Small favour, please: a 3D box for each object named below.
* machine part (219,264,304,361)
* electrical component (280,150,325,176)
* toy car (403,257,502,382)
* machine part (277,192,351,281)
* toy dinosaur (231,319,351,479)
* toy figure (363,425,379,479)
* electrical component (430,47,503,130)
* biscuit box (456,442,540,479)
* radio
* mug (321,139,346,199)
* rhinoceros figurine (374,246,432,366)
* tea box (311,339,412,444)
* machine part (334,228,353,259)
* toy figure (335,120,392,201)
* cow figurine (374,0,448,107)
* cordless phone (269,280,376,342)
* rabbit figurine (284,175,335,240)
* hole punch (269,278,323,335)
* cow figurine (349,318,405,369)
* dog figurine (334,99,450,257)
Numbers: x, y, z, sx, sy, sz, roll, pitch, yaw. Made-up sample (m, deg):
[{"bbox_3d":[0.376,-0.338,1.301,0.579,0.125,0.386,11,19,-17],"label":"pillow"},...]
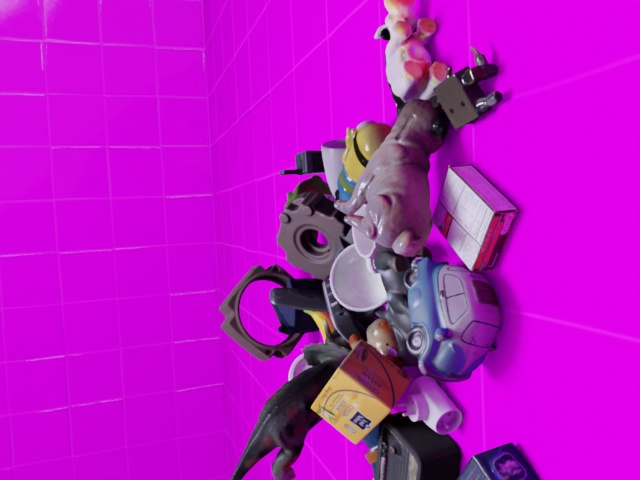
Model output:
[{"bbox_3d":[-0.125,0.174,1.306,0.201,0.201,0.087,41,154,-7],"label":"machine part"},{"bbox_3d":[-0.027,-0.162,1.140,0.075,0.119,0.047,-178,85,-73],"label":"electrical component"},{"bbox_3d":[0.172,0.089,0.671,0.103,0.109,0.162,-32,49,43],"label":"toy car"},{"bbox_3d":[-0.002,-0.003,1.041,0.056,0.179,0.179,-51,-20,-48],"label":"machine part"},{"bbox_3d":[-0.038,0.308,1.000,0.131,0.405,0.191,16,132,40],"label":"toy dinosaur"},{"bbox_3d":[0.104,0.360,0.955,0.064,0.058,0.154,112,144,-62],"label":"toy figure"},{"bbox_3d":[0.181,-0.185,0.665,0.078,0.045,0.102,55,160,2],"label":"electrical component"},{"bbox_3d":[0.199,0.335,0.671,0.063,0.059,0.202,-122,33,-42],"label":"biscuit box"},{"bbox_3d":[0.141,0.386,0.825,0.131,0.073,0.229,-141,52,-63],"label":"radio"},{"bbox_3d":[0.042,-0.133,1.014,0.110,0.081,0.107,-132,35,-65],"label":"mug"},{"bbox_3d":[0.124,0.093,0.789,0.112,0.073,0.190,-4,102,57],"label":"rhinoceros figurine"},{"bbox_3d":[0.059,0.236,0.824,0.098,0.068,0.169,36,141,12],"label":"tea box"},{"bbox_3d":[0.081,-0.006,0.943,0.039,0.084,0.138,-79,11,-50],"label":"machine part"},{"bbox_3d":[0.080,-0.119,0.906,0.089,0.082,0.180,59,144,32],"label":"toy figure"},{"bbox_3d":[0.124,-0.272,0.778,0.098,0.068,0.167,118,145,-66],"label":"cow figurine"},{"bbox_3d":[0.000,0.127,0.992,0.147,0.184,0.088,-103,23,-62],"label":"cordless phone"},{"bbox_3d":[-0.035,-0.048,1.178,0.170,0.121,0.159,110,156,-44],"label":"rabbit figurine"},{"bbox_3d":[-0.038,0.148,1.223,0.092,0.142,0.116,-45,58,32],"label":"hole punch"},{"bbox_3d":[0.099,0.212,0.900,0.127,0.085,0.194,-124,33,-53],"label":"cow figurine"},{"bbox_3d":[0.121,-0.087,0.704,0.190,0.121,0.173,-61,37,14],"label":"dog figurine"}]
